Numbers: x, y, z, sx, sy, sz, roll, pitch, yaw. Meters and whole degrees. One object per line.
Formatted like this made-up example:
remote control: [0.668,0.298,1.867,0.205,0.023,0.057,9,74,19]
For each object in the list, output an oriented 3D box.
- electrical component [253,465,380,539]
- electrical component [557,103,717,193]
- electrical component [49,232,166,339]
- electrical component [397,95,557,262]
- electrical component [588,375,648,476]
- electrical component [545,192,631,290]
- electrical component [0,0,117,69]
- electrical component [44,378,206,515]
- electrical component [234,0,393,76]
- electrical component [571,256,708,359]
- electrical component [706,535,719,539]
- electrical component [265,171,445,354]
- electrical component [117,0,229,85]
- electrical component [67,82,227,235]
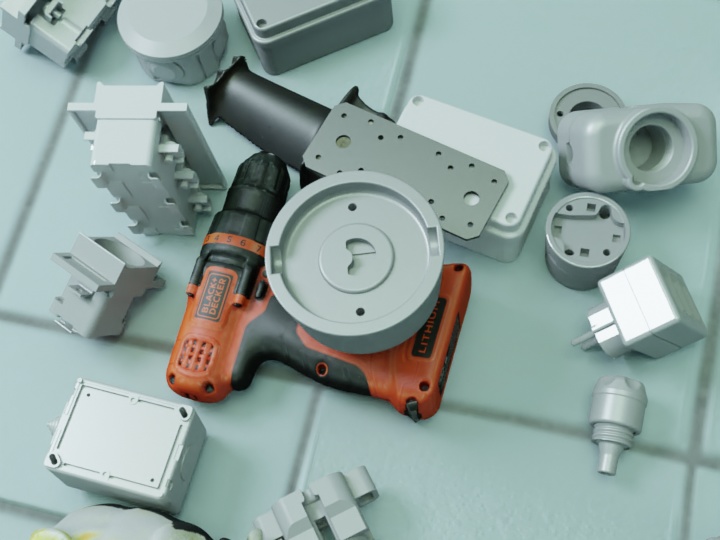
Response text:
electrical component: [-0.019,0.165,0.663,0.078,0.058,0.057,-26,64,-6]
electrical component: [0.190,-0.083,0.731,0.095,0.059,0.053,-7,100,-9]
electrical component: [-0.176,0.011,0.735,0.042,0.081,0.063,32,102,19]
electrical component: [0.072,-0.065,0.751,0.113,0.057,0.078,22,71,14]
electrical component: [0.162,0.100,0.685,0.035,0.035,0.061,12,71,10]
electrical component: [0.152,-0.018,0.729,0.055,0.047,0.055,-2,67,5]
electrical component: [-0.219,-0.223,0.840,0.063,0.079,0.121,35,72,-12]
electrical component: [-0.155,0.114,0.695,0.096,0.061,0.061,13,66,8]
electrical component: [-0.038,-0.211,0.824,0.113,0.057,0.078,-23,67,-4]
electrical component: [0.174,0.034,0.701,0.077,0.066,0.047,-30,64,24]
electrical component: [0.216,0.191,0.599,0.057,0.113,0.078,-2,67,1]
electrical component: [0.000,0.000,0.666,0.108,0.060,0.108,-3,67,7]
electrical component: [-0.141,-0.185,0.827,0.080,0.051,0.080,-2,67,5]
electrical component: [-0.144,-0.071,0.740,0.079,0.121,0.063,1,70,6]
